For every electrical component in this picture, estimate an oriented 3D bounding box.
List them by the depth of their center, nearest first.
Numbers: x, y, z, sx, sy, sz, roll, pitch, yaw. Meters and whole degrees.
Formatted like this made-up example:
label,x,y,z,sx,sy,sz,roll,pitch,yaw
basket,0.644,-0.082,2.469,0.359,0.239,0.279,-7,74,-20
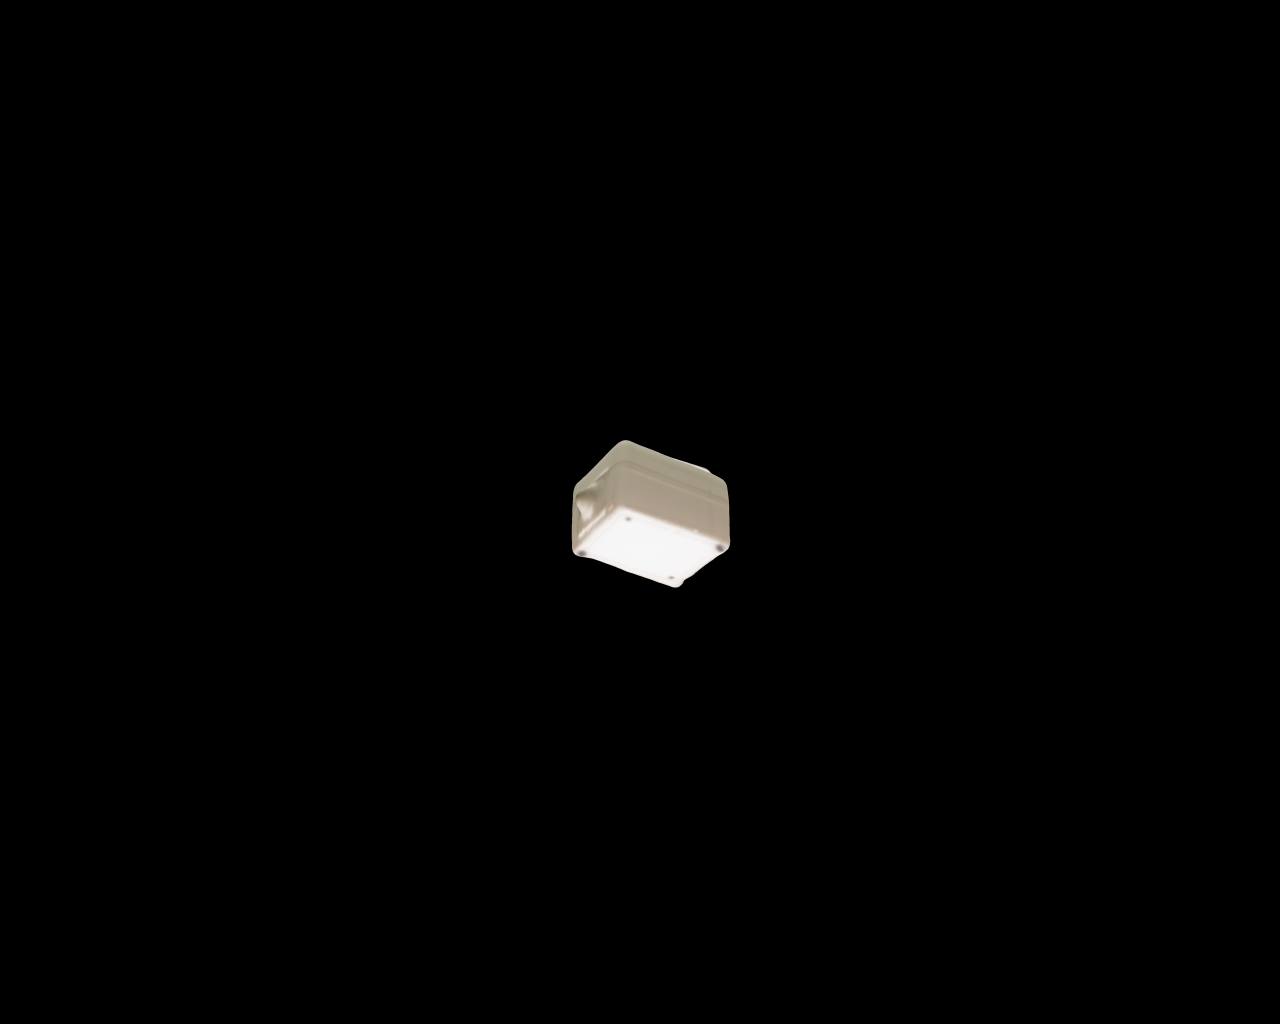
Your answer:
label,x,y,z,sx,sy,sz,roll,pitch,yaw
electrical component,0.001,-0.003,0.650,0.096,0.061,0.061,21,-40,-26
